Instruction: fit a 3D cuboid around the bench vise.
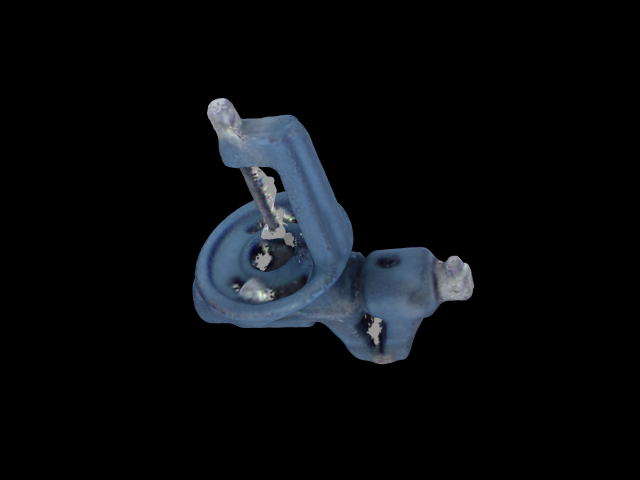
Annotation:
[{"bbox_3d":[0.002,-0.008,0.408,0.207,0.220,0.121,-6,49,-5],"label":"bench vise"}]
